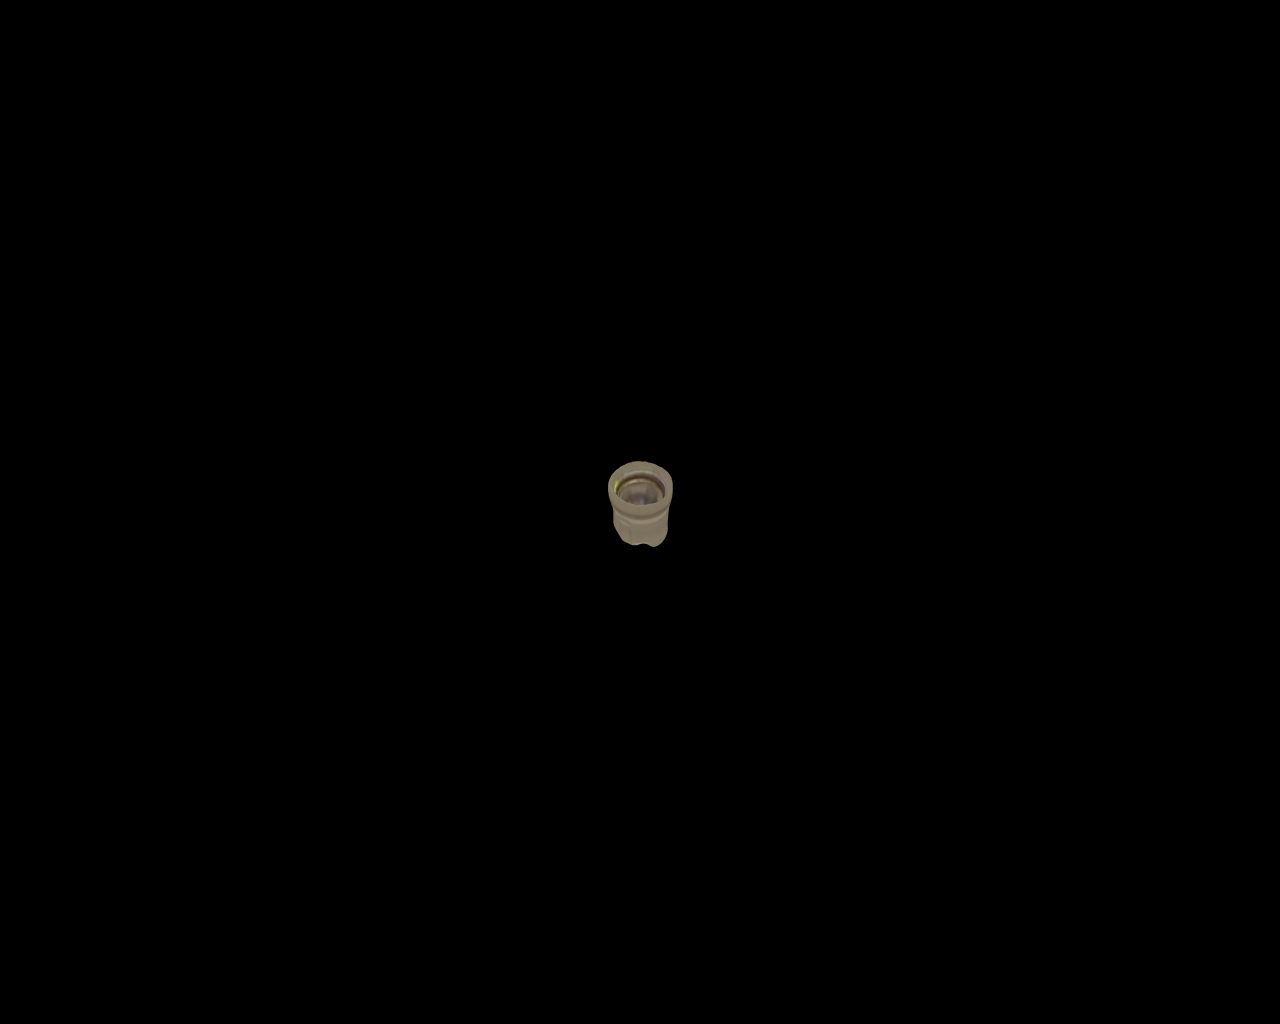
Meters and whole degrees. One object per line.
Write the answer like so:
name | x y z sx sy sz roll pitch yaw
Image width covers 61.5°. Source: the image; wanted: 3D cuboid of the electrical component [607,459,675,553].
electrical component | 0.001 -0.003 0.650 0.040 0.040 0.046 0 -42 0
